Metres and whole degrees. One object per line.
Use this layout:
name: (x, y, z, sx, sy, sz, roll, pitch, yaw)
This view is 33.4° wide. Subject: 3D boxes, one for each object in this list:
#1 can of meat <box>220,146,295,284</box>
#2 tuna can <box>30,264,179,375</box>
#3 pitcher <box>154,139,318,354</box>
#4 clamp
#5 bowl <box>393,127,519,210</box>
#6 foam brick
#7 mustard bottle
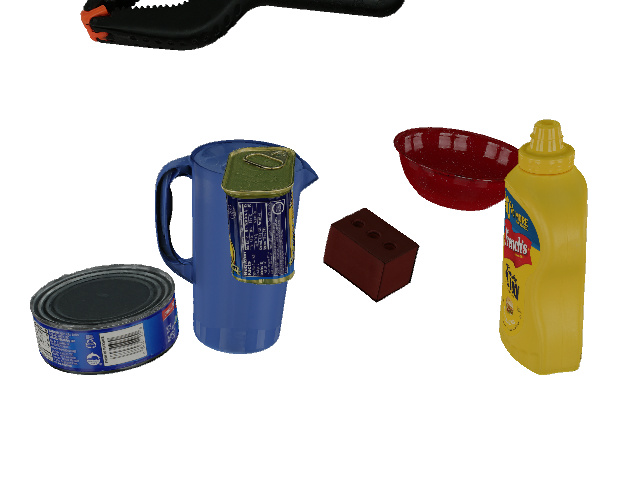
can of meat: (-0.048, -0.022, 0.883, 0.057, 0.084, 0.102, -2, 25, 1)
tuna can: (-0.128, 0.046, 0.641, 0.086, 0.034, 0.086, -4, 22, 1)
pitcher: (-0.104, 0.008, 1.276, 0.149, 0.243, 0.144, 21, 27, 31)
clamp: (-0.058, -0.180, 0.723, 0.210, 0.165, 0.036, -32, -17, -6)
bowl: (0.159, -0.077, 1.224, 0.162, 0.055, 0.162, 8, 25, -4)
foam brick: (0.050, 0.013, 1.060, 0.052, 0.051, 0.078, -27, 50, -37)
mustard bottle: (0.171, 0.000, 0.819, 0.058, 0.192, 0.096, -6, 26, -6)
